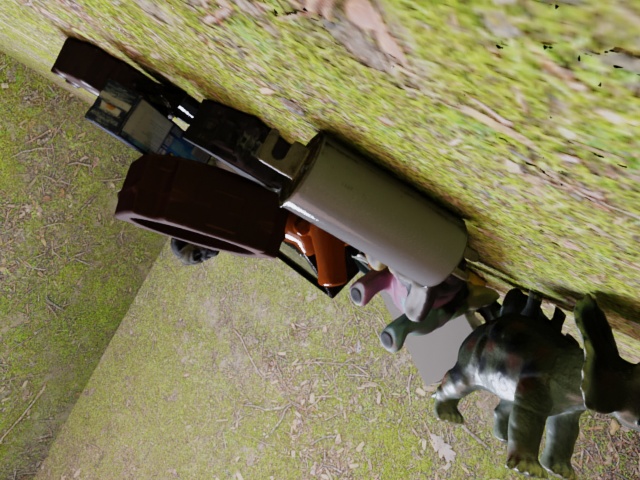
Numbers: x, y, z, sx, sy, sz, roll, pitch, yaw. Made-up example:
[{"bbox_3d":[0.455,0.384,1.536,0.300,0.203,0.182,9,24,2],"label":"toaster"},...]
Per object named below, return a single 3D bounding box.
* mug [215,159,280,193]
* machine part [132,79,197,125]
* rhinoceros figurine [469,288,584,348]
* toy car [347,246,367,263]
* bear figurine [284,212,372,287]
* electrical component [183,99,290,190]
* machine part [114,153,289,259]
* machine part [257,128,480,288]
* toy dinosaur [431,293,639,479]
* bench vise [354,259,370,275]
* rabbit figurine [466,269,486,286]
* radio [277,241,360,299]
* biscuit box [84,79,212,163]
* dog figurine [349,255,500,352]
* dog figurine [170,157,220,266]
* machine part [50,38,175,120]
[{"bbox_3d":[-0.100,-0.102,0.803,0.107,0.081,0.110,38,178,-20],"label":"mug"},{"bbox_3d":[-0.181,-0.172,0.722,0.084,0.039,0.138,17,169,48],"label":"machine part"},{"bbox_3d":[0.285,0.131,0.741,0.073,0.112,0.190,25,-161,-33],"label":"rhinoceros figurine"},{"bbox_3d":[0.107,0.016,0.975,0.201,0.073,0.056,29,178,-20],"label":"toy car"},{"bbox_3d":[-0.002,-0.007,0.767,0.120,0.131,0.196,-17,-177,-30],"label":"bear figurine"},{"bbox_3d":[-0.097,-0.115,0.662,0.134,0.058,0.114,27,176,41],"label":"electrical component"},{"bbox_3d":[-0.157,-0.042,0.717,0.201,0.087,0.202,19,169,-27],"label":"machine part"},{"bbox_3d":[0.051,-0.025,0.504,0.243,0.079,0.079,29,179,-18],"label":"machine part"},{"bbox_3d":[0.235,0.151,0.627,0.131,0.192,0.405,22,174,-17],"label":"toy dinosaur"},{"bbox_3d":[0.053,0.018,1.100,0.240,0.129,0.224,40,170,-11],"label":"bench vise"},{"bbox_3d":[0.211,0.127,0.951,0.122,0.173,0.162,22,171,41],"label":"rabbit figurine"},{"bbox_3d":[-0.043,-0.005,0.948,0.230,0.073,0.131,31,159,44],"label":"radio"},{"bbox_3d":[-0.224,-0.139,0.735,0.063,0.059,0.202,29,176,18],"label":"biscuit box"},{"bbox_3d":[0.154,0.046,0.684,0.219,0.191,0.109,-9,-135,-40],"label":"dog figurine"},{"bbox_3d":[-0.190,-0.054,0.919,0.121,0.190,0.172,36,179,-8],"label":"dog figurine"},{"bbox_3d":[-0.297,-0.223,0.789,0.179,0.056,0.179,28,179,0],"label":"machine part"}]
